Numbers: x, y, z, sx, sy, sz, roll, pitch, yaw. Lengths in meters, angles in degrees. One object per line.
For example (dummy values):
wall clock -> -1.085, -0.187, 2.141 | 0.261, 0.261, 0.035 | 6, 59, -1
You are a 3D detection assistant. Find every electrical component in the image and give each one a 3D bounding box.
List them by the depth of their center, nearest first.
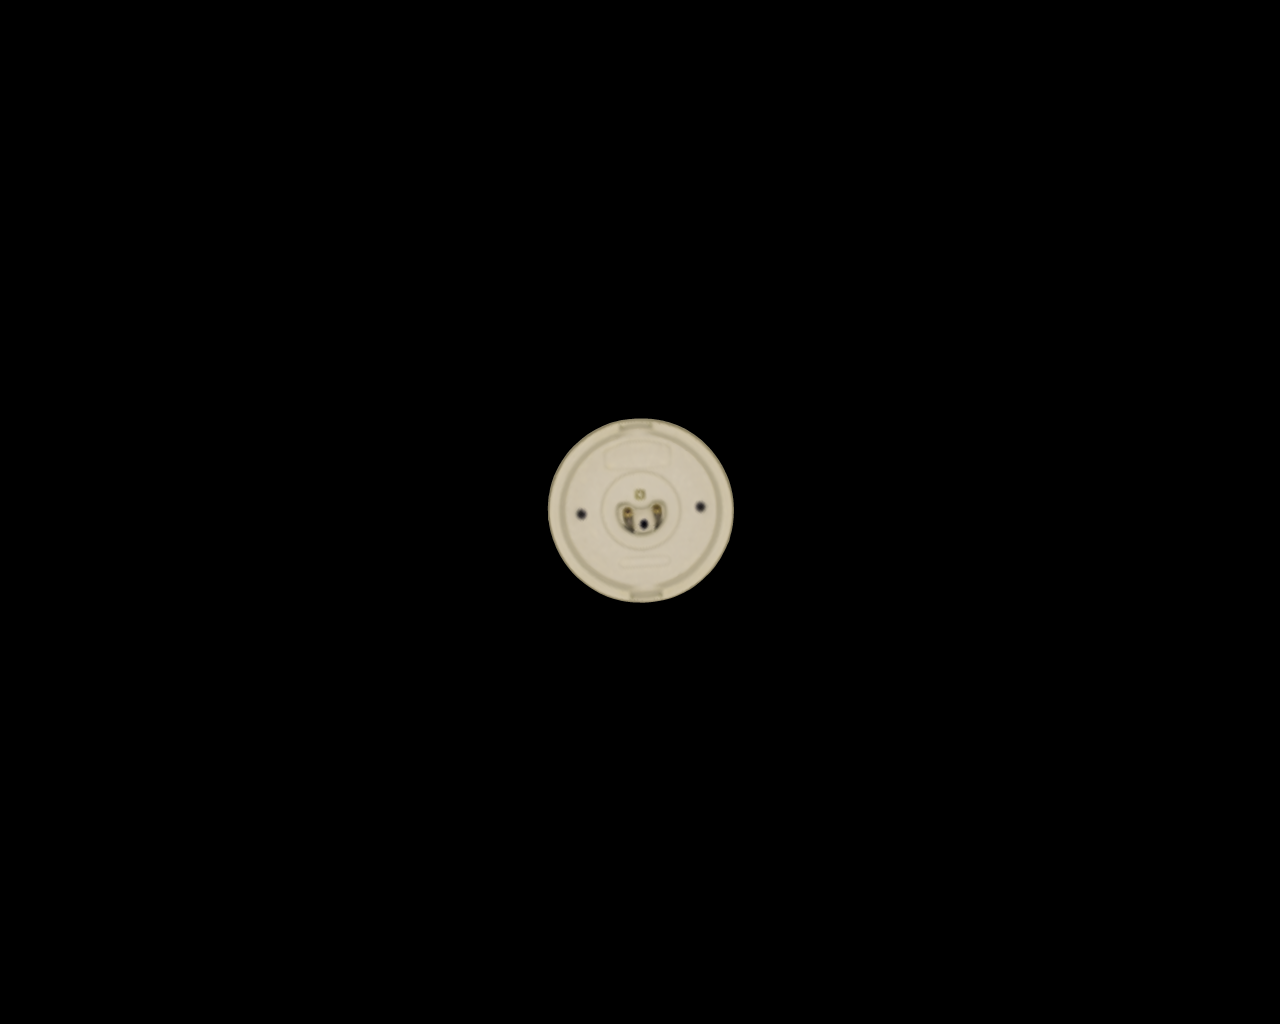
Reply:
electrical component -> 0.001, -0.003, 0.650 | 0.108, 0.108, 0.060 | 0, 4, 0
